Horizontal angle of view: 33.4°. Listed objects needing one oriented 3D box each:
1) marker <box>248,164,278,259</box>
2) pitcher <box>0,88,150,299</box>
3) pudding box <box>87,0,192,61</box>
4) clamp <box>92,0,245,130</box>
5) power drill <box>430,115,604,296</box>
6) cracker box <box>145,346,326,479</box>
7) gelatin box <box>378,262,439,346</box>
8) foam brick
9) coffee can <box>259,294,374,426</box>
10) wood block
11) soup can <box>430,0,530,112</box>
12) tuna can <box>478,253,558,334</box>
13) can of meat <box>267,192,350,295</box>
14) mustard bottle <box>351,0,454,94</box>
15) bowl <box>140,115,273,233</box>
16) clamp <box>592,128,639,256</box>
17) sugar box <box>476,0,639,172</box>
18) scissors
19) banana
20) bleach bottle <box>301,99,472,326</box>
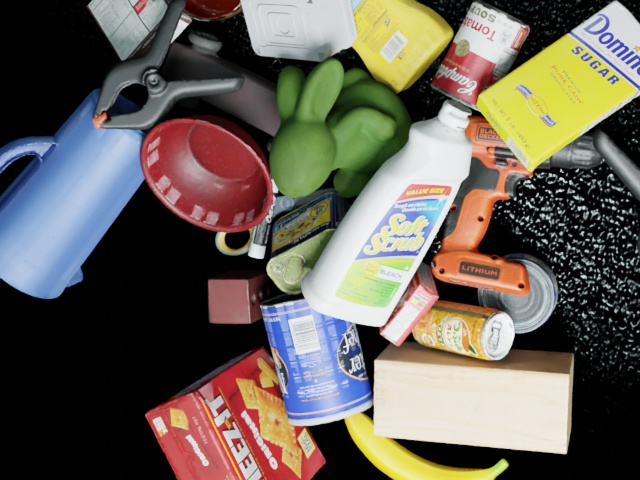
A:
[{"bbox_3d":[-0.061,-0.039,1.232,0.020,0.020,0.121,15,98,14],"label":"marker"},{"bbox_3d":[-0.301,-0.062,1.258,0.145,0.149,0.243,43,104,8],"label":"pitcher"},{"bbox_3d":[-0.211,-0.263,1.237,0.090,0.039,0.113,-44,59,18],"label":"pudding box"},{"bbox_3d":[-0.182,-0.185,1.173,0.171,0.039,0.120,-28,89,-6],"label":"clamp"},{"bbox_3d":[0.200,-0.039,1.133,0.184,0.057,0.187,9,83,16],"label":"power drill"},{"bbox_3d":[-0.086,0.223,1.191,0.072,0.213,0.164,-28,89,19],"label":"cracker box"},{"bbox_3d":[0.094,0.065,1.180,0.030,0.089,0.073,33,108,-14],"label":"gelatin box"},{"bbox_3d":[-0.092,0.065,1.243,0.051,0.078,0.053,1,98,18],"label":"foam brick"},{"bbox_3d":[-0.003,0.128,1.211,0.103,0.102,0.140,-13,94,18],"label":"coffee can"},{"bbox_3d":[0.169,0.170,1.171,0.206,0.090,0.090,2,99,16],"label":"wood block"},{"bbox_3d":[0.170,-0.195,1.132,0.068,0.068,0.102,30,104,11],"label":"soup can"},{"bbox_3d":[0.217,0.059,1.171,0.086,0.033,0.086,2,98,17],"label":"tuna can"},{"bbox_3d":[-0.008,0.002,1.198,0.102,0.084,0.057,-28,121,18],"label":"can of meat"},{"bbox_3d":[0.049,-0.257,1.165,0.191,0.058,0.096,46,123,7],"label":"mustard bottle"},{"bbox_3d":[-0.119,-0.086,1.207,0.162,0.055,0.162,13,136,13],"label":"bowl"},{"bbox_3d":[0.382,-0.034,1.099,0.164,0.036,0.210,-15,101,5],"label":"clamp"},{"bbox_3d":[0.258,-0.158,1.090,0.176,0.048,0.093,-36,80,0],"label":"sugar box"},{"bbox_3d":[-0.045,-0.024,1.248,0.202,0.016,0.096,5,96,17],"label":"scissors"},{"bbox_3d":[0.114,0.254,1.230,0.198,0.037,0.069,16,87,13],"label":"banana"},{"bbox_3d":[0.077,-0.031,1.095,0.102,0.068,0.251,16,116,-24],"label":"bleach bottle"}]
